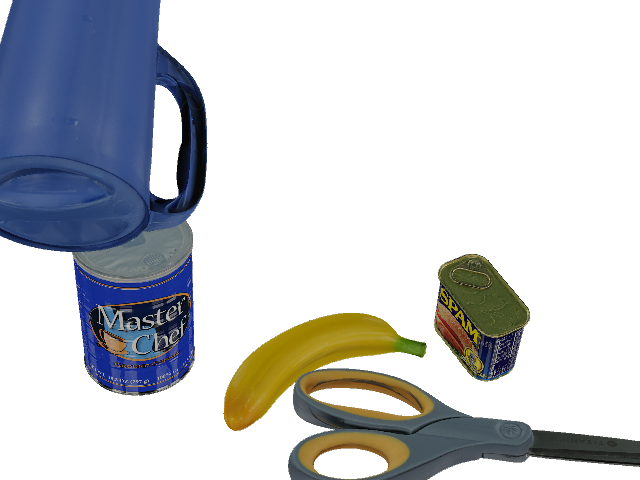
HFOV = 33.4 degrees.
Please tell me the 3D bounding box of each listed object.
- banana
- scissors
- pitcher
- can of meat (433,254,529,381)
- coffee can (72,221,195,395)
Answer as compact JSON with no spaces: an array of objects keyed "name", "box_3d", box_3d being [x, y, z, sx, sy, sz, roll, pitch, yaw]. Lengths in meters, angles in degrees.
[{"name":"banana","box_3d":[-0.008,0.090,0.813,0.197,0.037,0.070,-18,27,-39]},{"name":"scissors","box_3d":[0.073,0.100,0.483,0.202,0.016,0.096,12,32,22]},{"name":"pitcher","box_3d":[-0.174,-0.120,0.809,0.145,0.243,0.149,-10,-31,20]},{"name":"can of meat","box_3d":[0.157,0.079,1.066,0.057,0.084,0.102,-21,52,-19]},{"name":"coffee can","box_3d":[-0.163,0.052,0.944,0.103,0.140,0.103,2,39,-2]}]
